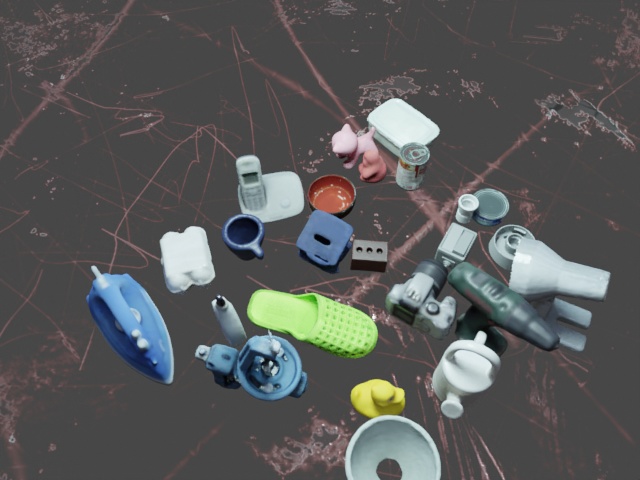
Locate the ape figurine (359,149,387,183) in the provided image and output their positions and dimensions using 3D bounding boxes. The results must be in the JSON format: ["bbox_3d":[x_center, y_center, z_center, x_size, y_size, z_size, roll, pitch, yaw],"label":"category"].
[{"bbox_3d":[0.122,-0.181,1.358,0.076,0.092,0.078,26,63,16],"label":"ape figurine"}]

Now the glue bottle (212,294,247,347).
[{"bbox_3d":[-0.184,0.146,1.116,0.037,0.173,0.078,-32,64,-17],"label":"glue bottle"}]

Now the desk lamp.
[{"bbox_3d":[0.454,0.102,1.113,0.203,0.214,0.118,21,61,13],"label":"desk lamp"}]

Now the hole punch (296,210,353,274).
[{"bbox_3d":[0.011,0.004,1.248,0.108,0.091,0.101,27,63,16],"label":"hole punch"}]

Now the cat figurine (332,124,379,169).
[{"bbox_3d":[0.079,-0.233,1.375,0.128,0.118,0.067,-23,61,-13],"label":"cat figurine"}]

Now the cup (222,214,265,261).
[{"bbox_3d":[-0.154,0.012,1.242,0.092,0.095,0.117,-33,64,-18],"label":"cup"}]

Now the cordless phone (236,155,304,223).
[{"bbox_3d":[-0.113,-0.123,1.271,0.147,0.185,0.094,-14,60,-8],"label":"cordless phone"}]

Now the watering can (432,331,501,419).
[{"bbox_3d":[0.269,0.242,1.042,0.101,0.194,0.173,5,59,4],"label":"watering can"}]

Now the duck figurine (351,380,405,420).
[{"bbox_3d":[0.111,0.293,1.076,0.104,0.086,0.077,5,59,4],"label":"duck figurine"}]

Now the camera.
[{"bbox_3d":[0.225,0.109,1.177,0.143,0.101,0.137,28,63,17],"label":"camera"}]

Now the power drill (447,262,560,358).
[{"bbox_3d":[0.332,0.152,1.087,0.076,0.208,0.229,-36,65,-19],"label":"power drill"}]

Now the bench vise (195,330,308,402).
[{"bbox_3d":[-0.129,0.229,1.038,0.207,0.220,0.121,-4,59,-2],"label":"bench vise"}]

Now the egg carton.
[{"bbox_3d":[-0.289,0.043,1.240,0.107,0.069,0.150,-15,60,-8],"label":"egg carton"}]

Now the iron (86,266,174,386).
[{"bbox_3d":[-0.372,0.164,1.126,0.119,0.141,0.257,-34,64,-18],"label":"iron"}]

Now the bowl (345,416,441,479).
[{"bbox_3d":[0.126,0.404,1.016,0.167,0.075,0.167,0,59,1],"label":"bowl"}]
